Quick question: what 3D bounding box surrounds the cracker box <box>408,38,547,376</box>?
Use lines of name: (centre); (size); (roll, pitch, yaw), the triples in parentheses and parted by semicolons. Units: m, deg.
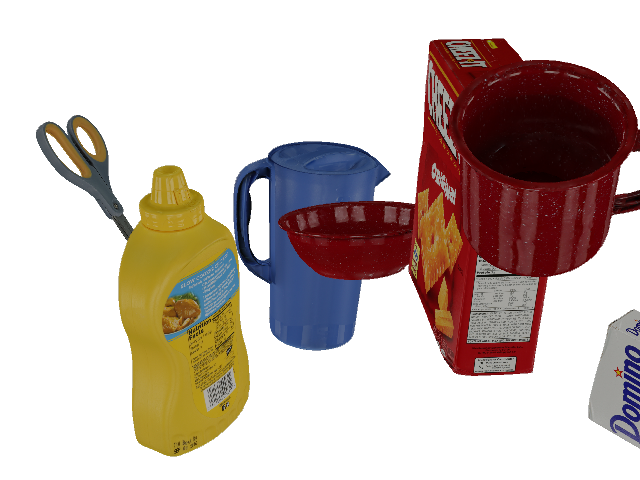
cracker box: (0.121, -0.028, 0.823); (0.072, 0.214, 0.164); (-3, 29, -8)

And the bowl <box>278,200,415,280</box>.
bowl: (0.039, 0.002, 1.080); (0.162, 0.055, 0.162); (-3, 13, 1)

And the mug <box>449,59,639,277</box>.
mug: (0.127, -0.035, 0.565); (0.117, 0.093, 0.081); (-3, -39, 5)

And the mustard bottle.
mustard bottle: (-0.091, 0.041, 0.706); (0.058, 0.192, 0.096); (16, 33, 30)

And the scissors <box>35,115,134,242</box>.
scissors: (-0.212, -0.049, 1.093); (0.016, 0.201, 0.096); (-27, 26, 27)

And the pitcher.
pitcher: (-0.014, 0.007, 1.307); (0.149, 0.243, 0.144); (16, 24, 28)

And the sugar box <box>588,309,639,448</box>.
sugar box: (0.289, 0.132, 0.793); (0.176, 0.093, 0.048); (27, 35, 36)
